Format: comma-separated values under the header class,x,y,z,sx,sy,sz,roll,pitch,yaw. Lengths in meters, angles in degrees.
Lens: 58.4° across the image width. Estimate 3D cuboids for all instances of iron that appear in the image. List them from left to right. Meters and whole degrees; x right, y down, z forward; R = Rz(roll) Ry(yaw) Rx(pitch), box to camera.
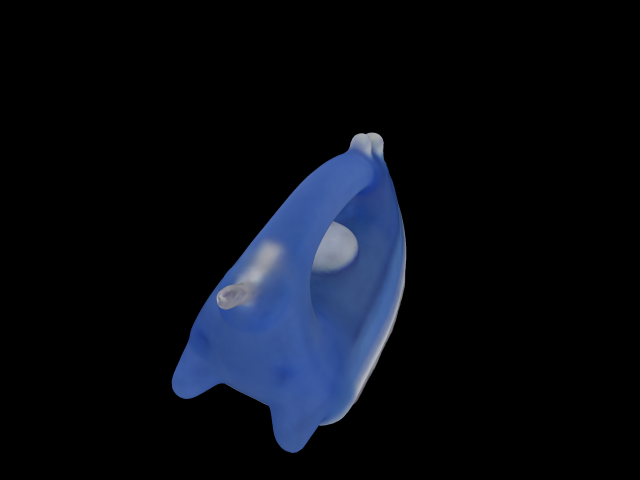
class,x,y,z,sx,sy,sz,roll,pitch,yaw
iron,0.004,0.001,0.400,0.118,0.141,0.259,20,50,18
